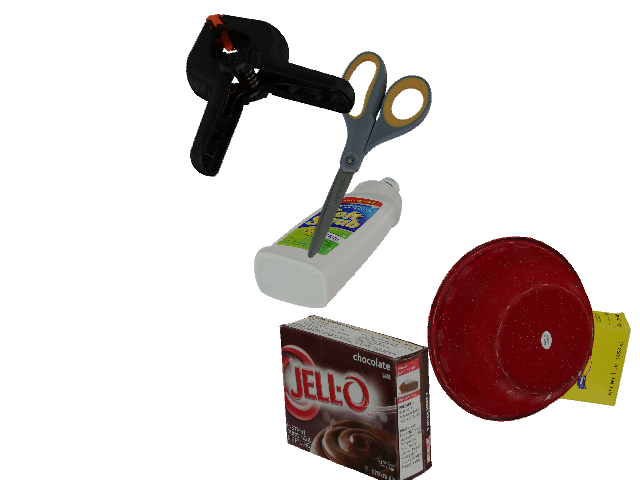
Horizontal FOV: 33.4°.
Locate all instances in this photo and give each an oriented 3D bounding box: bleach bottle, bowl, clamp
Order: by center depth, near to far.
[{"bbox_3d":[-0.044,-0.120,0.777,0.120,0.039,0.171,-15,45,0],"label":"clamp"},{"bbox_3d":[0.173,0.079,0.897,0.161,0.162,0.055,0,5,-22],"label":"bowl"},{"bbox_3d":[0.025,-0.012,1.321,0.103,0.068,0.250,14,36,25],"label":"bleach bottle"}]

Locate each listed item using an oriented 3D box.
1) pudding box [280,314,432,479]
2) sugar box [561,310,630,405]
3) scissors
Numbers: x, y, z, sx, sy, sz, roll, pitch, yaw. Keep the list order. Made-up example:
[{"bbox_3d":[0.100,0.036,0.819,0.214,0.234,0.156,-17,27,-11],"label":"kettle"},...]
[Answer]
[{"bbox_3d":[0.023,0.106,0.726,0.114,0.090,0.039,10,20,43],"label":"pudding box"},{"bbox_3d":[0.224,0.113,1.113,0.176,0.093,0.048,6,21,4],"label":"sugar box"},{"bbox_3d":[0.048,-0.077,0.986,0.096,0.202,0.016,6,-11,9],"label":"scissors"}]
